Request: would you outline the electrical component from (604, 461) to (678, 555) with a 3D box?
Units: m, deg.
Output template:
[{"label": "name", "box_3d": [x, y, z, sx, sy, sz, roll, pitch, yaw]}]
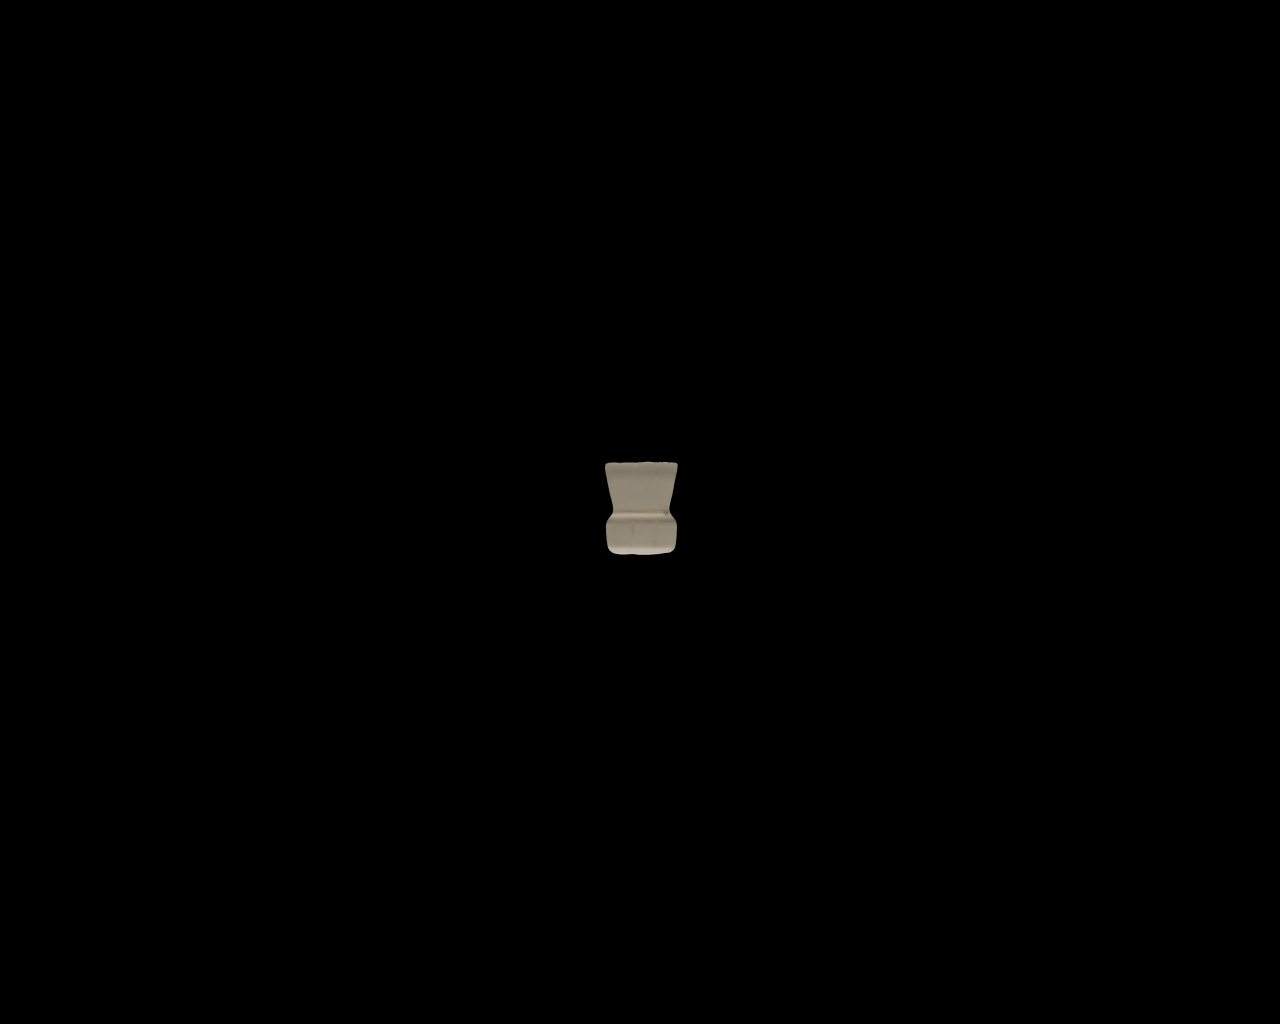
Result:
[{"label": "electrical component", "box_3d": [0.001, -0.003, 0.650, 0.045, 0.055, 0.045, 0, 0, 0]}]
